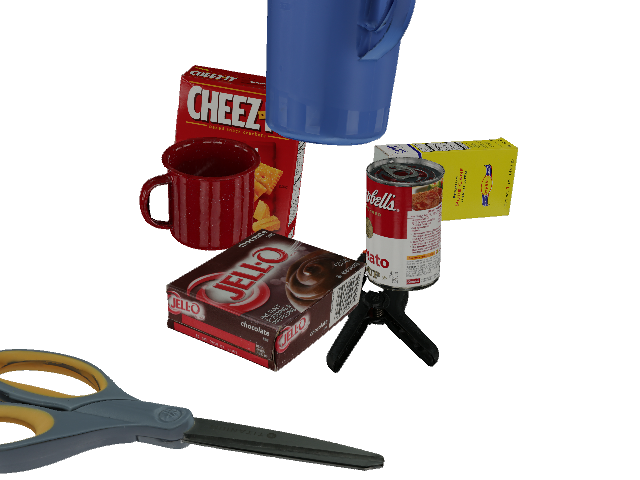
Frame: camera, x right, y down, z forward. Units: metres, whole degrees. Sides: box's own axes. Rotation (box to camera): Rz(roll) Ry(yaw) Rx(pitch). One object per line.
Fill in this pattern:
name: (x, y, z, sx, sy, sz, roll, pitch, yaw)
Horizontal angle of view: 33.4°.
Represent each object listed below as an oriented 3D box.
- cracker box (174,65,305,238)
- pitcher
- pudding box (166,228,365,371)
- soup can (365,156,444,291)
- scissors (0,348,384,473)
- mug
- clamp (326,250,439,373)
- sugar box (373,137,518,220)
cracker box: (-0.107, -0.108, 1.402, 0.164, 0.214, 0.072, 10, 23, 7)
pitcher: (0.020, -0.206, 0.899, 0.145, 0.243, 0.149, 8, 17, 11)
pudding box: (-0.036, 0.037, 0.723, 0.090, 0.039, 0.113, 19, 28, 26)
soup can: (0.074, -0.015, 0.939, 0.068, 0.102, 0.068, -1, 23, 0)
scissors: (-0.083, 0.088, 0.464, 0.202, 0.016, 0.096, 14, 27, 26)
mug: (-0.115, -0.041, 1.017, 0.117, 0.081, 0.093, -12, 33, -26)
clamp: (0.072, 0.080, 1.194, 0.120, 0.171, 0.039, 7, -43, 0)
sugar box: (0.150, -0.072, 1.299, 0.176, 0.093, 0.048, -7, 25, -22)
